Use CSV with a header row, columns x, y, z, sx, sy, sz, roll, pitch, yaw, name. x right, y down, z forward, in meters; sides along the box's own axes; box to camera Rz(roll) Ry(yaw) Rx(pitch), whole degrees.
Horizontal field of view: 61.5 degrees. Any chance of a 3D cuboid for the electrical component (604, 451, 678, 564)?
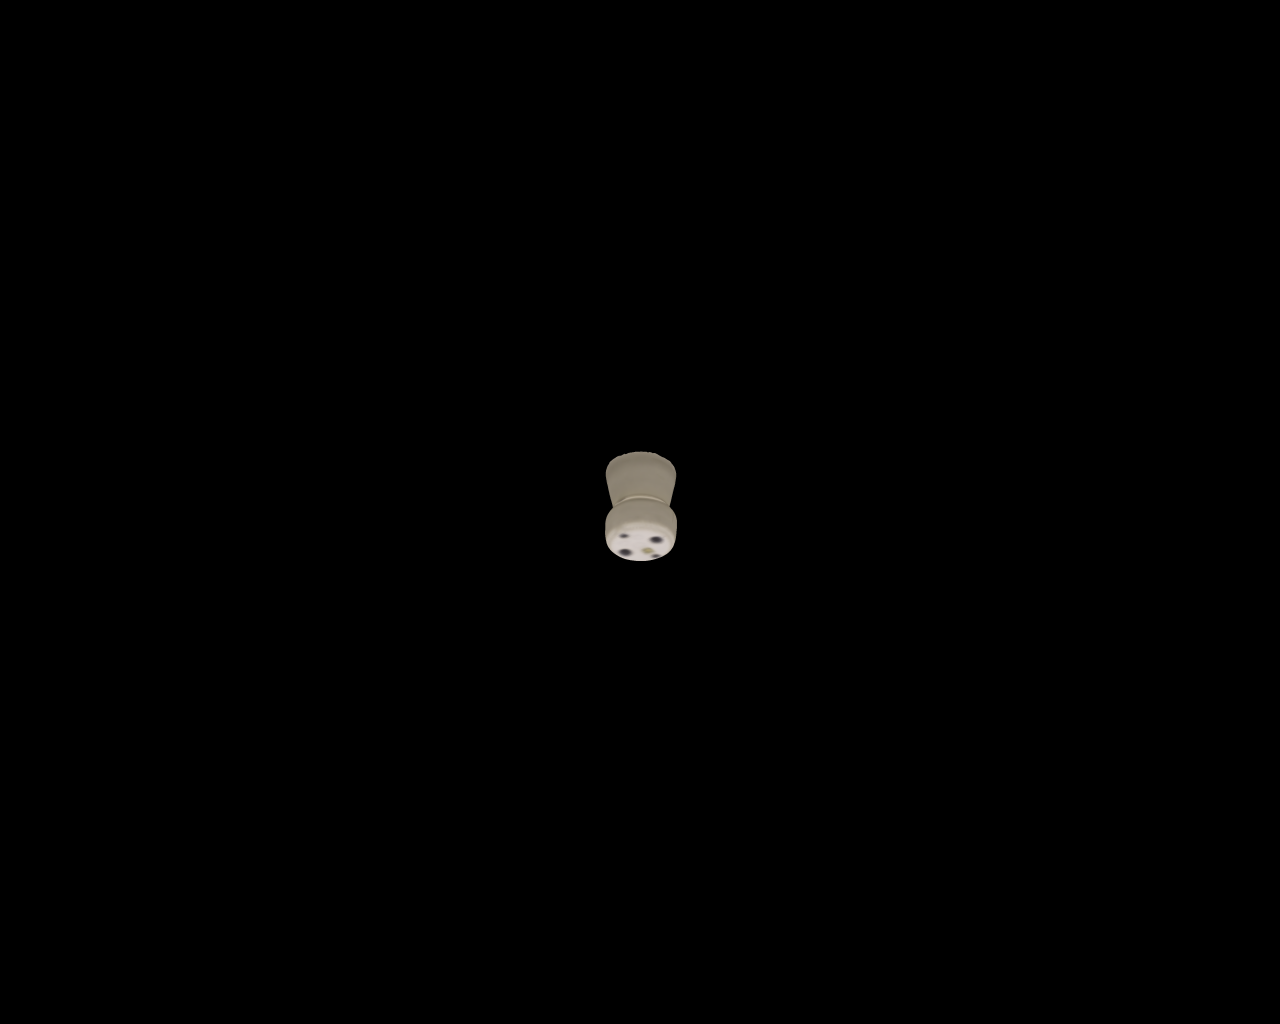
x,y,z,sx,sy,sz,roll,pitch,yaw,name
0.001,-0.003,0.650,0.045,0.055,0.044,0,-34,0,electrical component
